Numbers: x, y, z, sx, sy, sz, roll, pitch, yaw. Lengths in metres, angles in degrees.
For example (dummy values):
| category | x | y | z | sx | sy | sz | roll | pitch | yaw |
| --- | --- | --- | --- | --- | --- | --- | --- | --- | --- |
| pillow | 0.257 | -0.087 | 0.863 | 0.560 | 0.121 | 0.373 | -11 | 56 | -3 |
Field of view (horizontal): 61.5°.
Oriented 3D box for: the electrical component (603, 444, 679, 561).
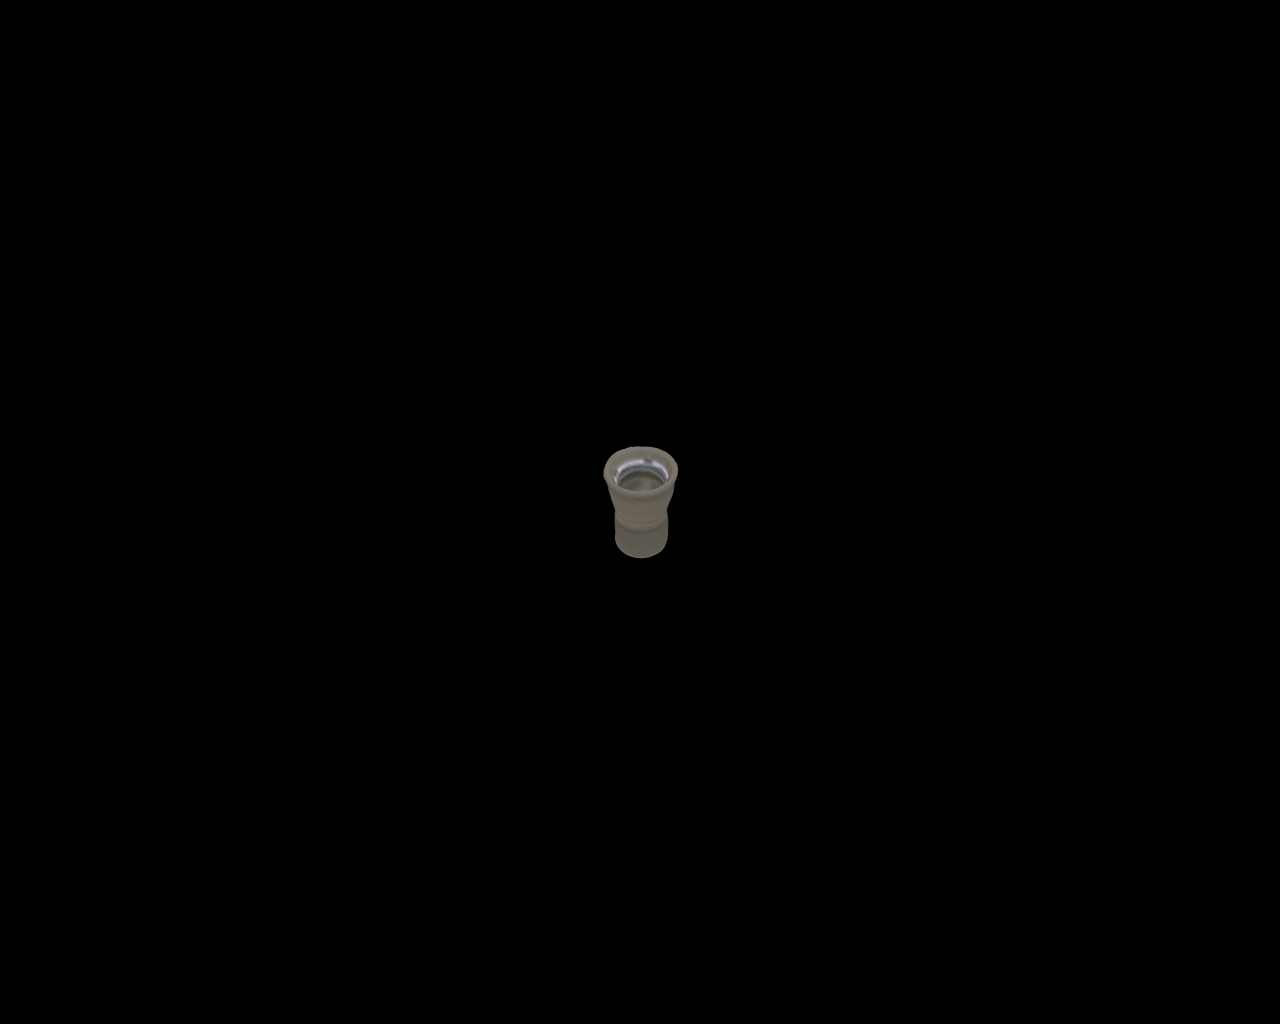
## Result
| category | x | y | z | sx | sy | sz | roll | pitch | yaw |
| --- | --- | --- | --- | --- | --- | --- | --- | --- | --- |
| electrical component | 0.001 | -0.003 | 0.650 | 0.044 | 0.065 | 0.044 | 0 | 44 | 0 |
